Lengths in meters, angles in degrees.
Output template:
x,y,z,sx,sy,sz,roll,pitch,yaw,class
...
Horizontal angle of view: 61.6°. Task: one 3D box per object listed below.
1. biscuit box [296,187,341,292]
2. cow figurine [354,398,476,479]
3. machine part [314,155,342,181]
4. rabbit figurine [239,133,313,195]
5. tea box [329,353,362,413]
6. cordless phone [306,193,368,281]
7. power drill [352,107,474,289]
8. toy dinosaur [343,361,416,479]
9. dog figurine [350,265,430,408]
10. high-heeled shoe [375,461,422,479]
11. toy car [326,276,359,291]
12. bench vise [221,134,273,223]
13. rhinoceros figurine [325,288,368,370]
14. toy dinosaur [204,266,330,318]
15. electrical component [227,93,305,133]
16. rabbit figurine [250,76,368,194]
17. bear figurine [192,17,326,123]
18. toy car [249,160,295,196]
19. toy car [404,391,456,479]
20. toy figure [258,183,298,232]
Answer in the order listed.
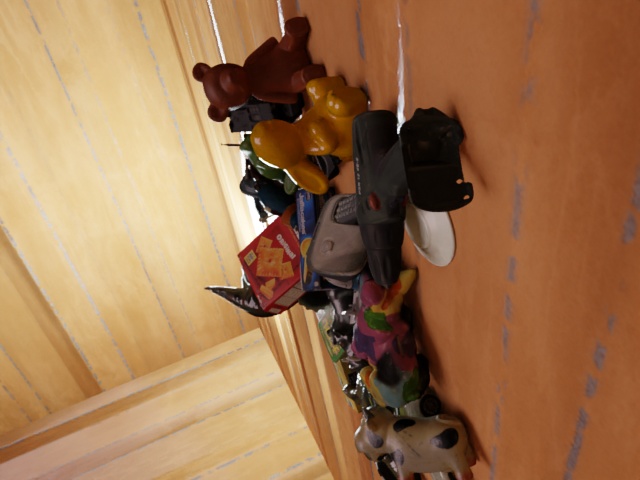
x,y,z,sx,sy,sz,roll,pitch,yaw,class
-0.002,-0.003,1.043,0.059,0.063,0.202,-14,78,50,biscuit box
0.145,0.323,0.878,0.085,0.195,0.127,-4,-99,-62,cow figurine
0.017,-0.148,0.955,0.139,0.039,0.084,177,77,-77,machine part
-0.070,-0.173,1.098,0.170,0.121,0.159,-7,107,60,rabbit figurine
0.081,0.325,1.328,0.098,0.068,0.169,-172,63,-74,tea box
0.060,-0.017,0.819,0.184,0.089,0.146,-32,36,63,cordless phone
0.100,-0.056,0.648,0.207,0.086,0.232,155,108,-79,power drill
0.144,0.400,1.121,0.198,0.105,0.472,91,155,-56,toy dinosaur
0.113,0.141,0.862,0.219,0.108,0.192,88,164,-46,dog figurine
0.174,0.540,1.272,0.249,0.086,0.145,-119,12,-46,high-heeled shoe
0.043,0.029,0.978,0.109,0.103,0.161,-149,43,-70,toy car
-0.166,-0.161,1.453,0.224,0.129,0.240,-129,30,-46,bench vise
0.065,0.160,1.068,0.073,0.112,0.190,134,122,-72,rhinoceros figurine
-0.112,0.119,1.304,0.131,0.405,0.192,42,-151,-42,toy dinosaur
-0.100,-0.256,1.040,0.115,0.134,0.058,-60,-37,-48,electrical component
-0.022,-0.155,0.814,0.122,0.173,0.162,52,154,40,rabbit figurine
-0.108,-0.281,0.906,0.132,0.196,0.120,172,80,-74,bear figurine
-0.095,-0.122,1.243,0.202,0.053,0.089,44,-148,-49,toy car
0.199,0.348,0.942,0.073,0.056,0.201,126,122,-74,toy car
-0.066,-0.064,1.127,0.155,0.064,0.057,41,-168,28,toy figure
